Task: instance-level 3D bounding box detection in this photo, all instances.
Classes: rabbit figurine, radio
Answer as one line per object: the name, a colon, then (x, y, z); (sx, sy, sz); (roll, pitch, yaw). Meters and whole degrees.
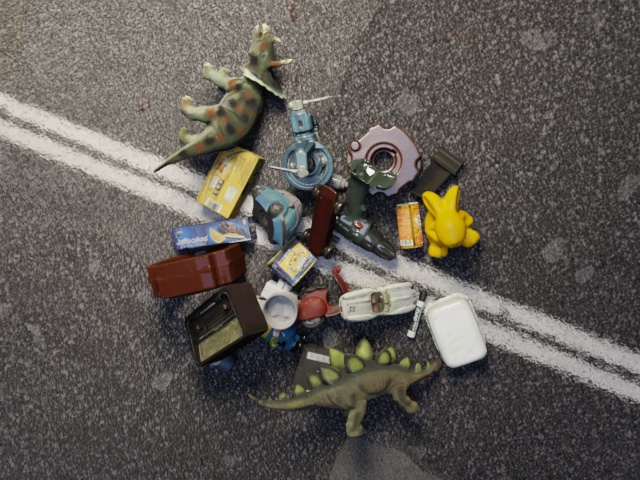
rabbit figurine: (0.295, -0.038, 1.209); (0.122, 0.173, 0.162); (-9, 99, 13)
radio: (-0.227, 0.198, 1.262); (0.229, 0.073, 0.131); (-36, 69, 39)

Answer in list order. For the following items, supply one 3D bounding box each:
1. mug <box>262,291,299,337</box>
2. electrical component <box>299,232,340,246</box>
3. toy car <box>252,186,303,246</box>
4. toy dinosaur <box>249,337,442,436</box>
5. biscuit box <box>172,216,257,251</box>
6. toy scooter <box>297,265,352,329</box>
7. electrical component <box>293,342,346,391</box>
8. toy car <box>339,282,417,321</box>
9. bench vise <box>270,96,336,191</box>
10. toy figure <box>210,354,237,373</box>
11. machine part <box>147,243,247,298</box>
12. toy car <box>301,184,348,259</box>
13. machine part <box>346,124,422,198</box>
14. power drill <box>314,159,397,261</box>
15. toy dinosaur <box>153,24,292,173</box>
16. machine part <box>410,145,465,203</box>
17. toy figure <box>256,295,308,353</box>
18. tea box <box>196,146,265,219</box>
mug: (-0.086, 0.169, 1.264); (0.081, 0.107, 0.109); (6, 98, 6)
electrical component: (-0.003, -0.004, 1.328); (0.094, 0.021, 0.063); (29, 99, 5)
toy car: (-0.096, -0.068, 1.292); (0.103, 0.162, 0.109); (-18, 135, -25)
toy dinosaur: (0.076, 0.347, 1.272); (0.471, 0.105, 0.198); (-17, 98, -12)
biscuit box: (-0.264, -0.016, 1.342); (0.203, 0.063, 0.059); (-9, 93, 8)
toy scooter: (0.020, 0.136, 1.311); (0.184, 0.075, 0.135); (-14, 96, 3)
electrical component: (-0.003, 0.333, 1.344); (0.115, 0.058, 0.134); (14, 98, 8)
toy car: (0.141, 0.146, 1.275); (0.202, 0.056, 0.073); (-7, 88, -20)
bench vise: (-0.032, -0.202, 1.214); (0.129, 0.241, 0.223); (2, 112, 4)
toy figure: (-0.281, 0.273, 1.378); (0.154, 0.058, 0.064); (43, 74, 4)
machine part: (-0.289, 0.073, 1.284); (0.202, 0.201, 0.087); (-14, 95, 8)
toy car: (0.011, -0.043, 1.242); (0.089, 0.053, 0.202); (37, 136, 26)
machine part: (0.152, -0.186, 1.272); (0.179, 0.056, 0.179); (1, 96, 7)
power drill: (0.108, -0.074, 1.246); (0.232, 0.086, 0.207); (30, 139, 11)
toy dinosaur: (-0.207, -0.292, 1.241); (0.192, 0.131, 0.404); (24, 83, 13)
machine part: (0.273, -0.148, 1.268); (0.084, 0.039, 0.139); (39, 98, -3)
toy figure: (-0.122, 0.214, 1.335); (0.180, 0.082, 0.089); (38, 97, 3)
tea box: (-0.219, -0.148, 1.320); (0.098, 0.068, 0.169); (31, 98, 4)
